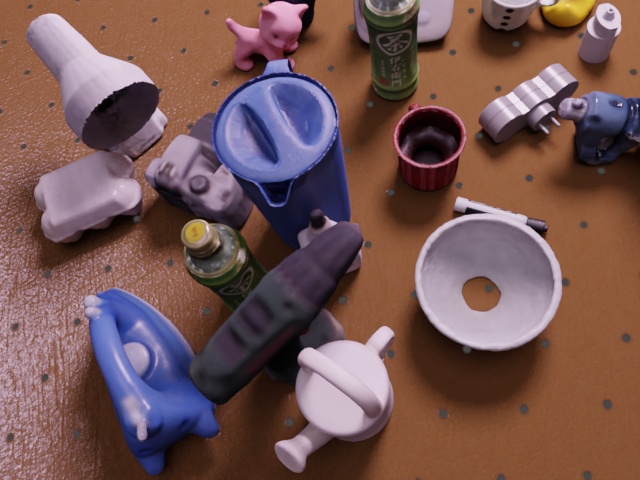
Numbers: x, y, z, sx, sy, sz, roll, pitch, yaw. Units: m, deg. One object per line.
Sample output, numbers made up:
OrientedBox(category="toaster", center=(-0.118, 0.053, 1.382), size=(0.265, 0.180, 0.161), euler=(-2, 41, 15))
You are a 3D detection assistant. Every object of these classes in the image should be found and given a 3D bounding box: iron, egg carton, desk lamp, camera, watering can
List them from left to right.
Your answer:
OrientedBox(category="egg carton", center=(-0.333, -0.063, 0.826), size=(0.150, 0.069, 0.107), euler=(-25, 67, -1))
OrientedBox(category="desk lamp", center=(-0.303, -0.200, 0.797), size=(0.118, 0.214, 0.203), euler=(-42, 68, -8))
OrientedBox(category="iron", center=(-0.230, 0.143, 0.689), size=(0.118, 0.141, 0.258), euler=(-34, 67, -5))
OrientedBox(category="camera", center=(-0.155, -0.107, 0.798), size=(0.143, 0.101, 0.137), euler=(22, 74, 17))
OrientedBox(category="watering can", center=(0.022, 0.166, 0.611), size=(0.100, 0.194, 0.173), euler=(12, 71, 14))

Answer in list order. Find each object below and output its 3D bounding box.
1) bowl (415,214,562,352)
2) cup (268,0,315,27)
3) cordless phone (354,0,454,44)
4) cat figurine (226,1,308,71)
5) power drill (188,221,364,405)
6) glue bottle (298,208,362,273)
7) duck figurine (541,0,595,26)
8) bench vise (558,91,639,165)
OrientedBox(category="bowl", center=(0.198, 0.057, 0.691), size=(0.167, 0.075, 0.167), euler=(-3, 68, 8))
OrientedBox(category="cup", center=(-0.027, -0.377, 0.887), size=(0.117, 0.095, 0.092), euler=(10, 71, 13))
OrientedBox(category="cordless phone", center=(0.117, -0.369, 0.812), size=(0.147, 0.185, 0.094), euler=(-2, 68, 9))
OrientedBox(category="cat figurine", center=(-0.078, -0.314, 0.858), size=(0.127, 0.118, 0.067), euler=(4, 69, 11))
OrientedBox(category="power drill", center=(-0.032, 0.092, 0.641), size=(0.230, 0.209, 0.075), euler=(-43, 68, -9))
OrientedBox(category="glue bottle", center=(0.006, 0.002, 0.690), size=(0.078, 0.173, 0.037), euler=(-21, 67, 1))
OrientedBox(category="duck figurine", center=(0.364, -0.372, 0.827), size=(0.077, 0.086, 0.104), euler=(13, 71, 14))
OrientedBox(category="bench vise", center=(0.400, -0.158, 0.664), size=(0.207, 0.220, 0.121), euler=(-16, 67, 3))
